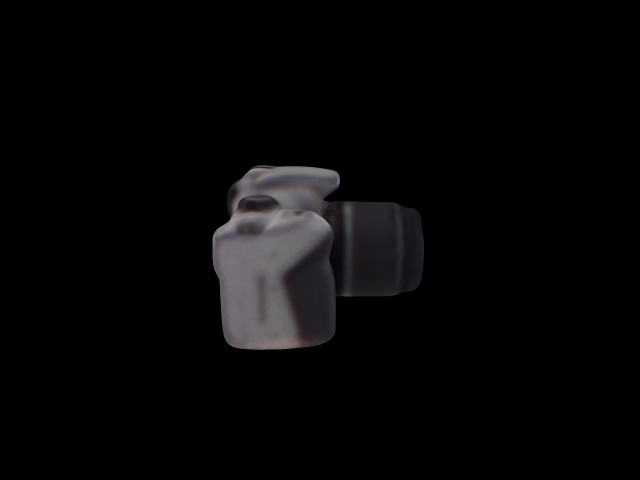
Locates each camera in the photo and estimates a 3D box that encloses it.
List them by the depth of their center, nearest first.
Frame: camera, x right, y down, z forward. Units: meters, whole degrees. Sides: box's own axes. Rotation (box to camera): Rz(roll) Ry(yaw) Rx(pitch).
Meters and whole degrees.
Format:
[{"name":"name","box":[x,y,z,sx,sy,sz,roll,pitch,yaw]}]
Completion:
[{"name":"camera","box":[0.004,0.001,0.400,0.137,0.101,0.143,0,15,0]}]
